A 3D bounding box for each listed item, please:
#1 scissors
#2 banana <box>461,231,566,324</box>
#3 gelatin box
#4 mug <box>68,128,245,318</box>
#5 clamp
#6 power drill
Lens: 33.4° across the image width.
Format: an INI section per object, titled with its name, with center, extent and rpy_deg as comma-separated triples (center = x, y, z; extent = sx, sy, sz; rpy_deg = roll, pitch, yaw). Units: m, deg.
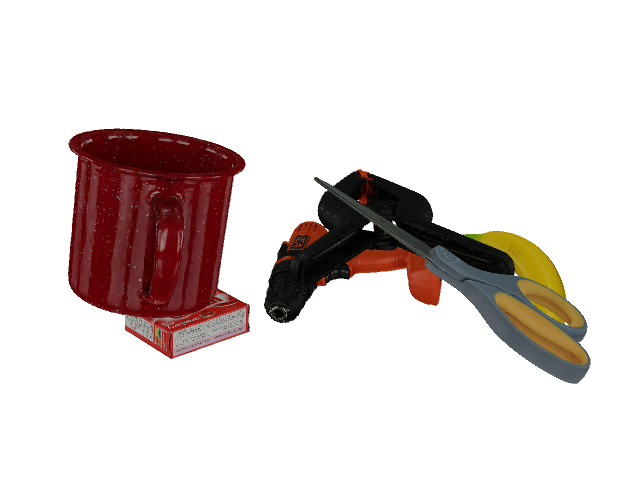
[scissors]
center = 0.092, 0.016, 0.675
extent = 0.202, 0.016, 0.096
rpy_deg = 41, 27, 21
[banana]
center = 0.218, 0.043, 1.128
extent = 0.069, 0.037, 0.198
rpy_deg = -29, 38, 0
[gelatin box]
center = -0.119, 0.068, 0.953
extent = 0.089, 0.030, 0.073
rpy_deg = -18, 29, -38
[mug]
center = -0.088, -0.006, 0.564
extent = 0.093, 0.081, 0.117
rpy_deg = 3, 18, -20
[clamp]
center = 0.059, -0.010, 0.851
extent = 0.164, 0.036, 0.210
rpy_deg = 3, 22, -2
[power drill]
center = 0.039, 0.034, 1.181
extent = 0.188, 0.057, 0.184
rpy_deg = 1, 30, 12
